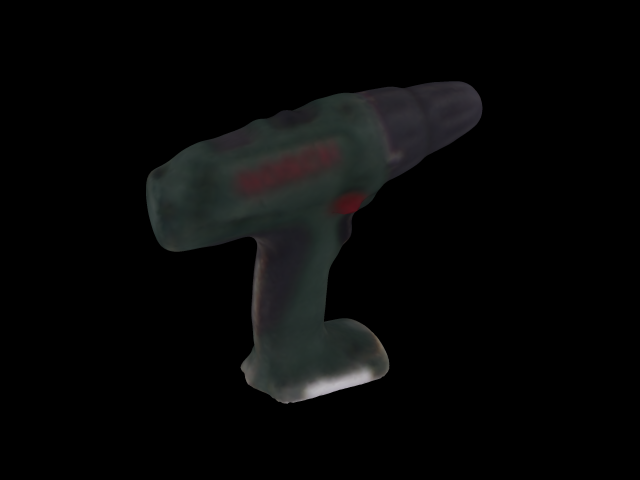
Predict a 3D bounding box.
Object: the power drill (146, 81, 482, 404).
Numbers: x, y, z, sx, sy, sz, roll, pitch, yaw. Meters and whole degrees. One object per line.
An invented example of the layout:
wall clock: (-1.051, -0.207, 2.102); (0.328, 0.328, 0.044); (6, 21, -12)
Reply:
power drill: (0.004, 0.001, 0.400); (0.230, 0.208, 0.075); (-10, 28, -20)
